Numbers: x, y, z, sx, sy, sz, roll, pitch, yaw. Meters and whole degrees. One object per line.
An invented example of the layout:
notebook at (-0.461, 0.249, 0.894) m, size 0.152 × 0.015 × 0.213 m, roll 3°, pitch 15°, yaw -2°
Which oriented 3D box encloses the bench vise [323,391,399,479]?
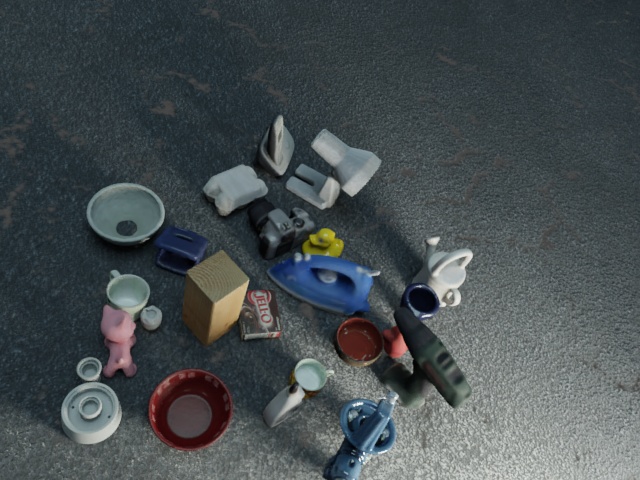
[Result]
bench vise at (0.094, 0.387, 1.099) m, size 0.121 × 0.219 × 0.207 m, roll 15°, pitch 53°, yaw -6°

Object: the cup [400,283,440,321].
cup at (0.225, 0.173, 1.367) m, size 0.091 × 0.095 × 0.118 m, roll 22°, pitch 53°, yaw -1°

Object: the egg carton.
egg carton at (-0.214, -0.128, 1.454) m, size 0.151 × 0.069 × 0.107 m, roll -30°, pitch 69°, yaw -32°

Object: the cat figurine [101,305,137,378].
cat figurine at (-0.400, 0.197, 1.140) m, size 0.067 × 0.117 × 0.127 m, roll -3°, pitch 57°, yaw -19°

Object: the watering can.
watering can at (0.298, 0.072, 1.398) m, size 0.101 × 0.194 × 0.172 m, roll -31°, pitch 70°, yaw -32°

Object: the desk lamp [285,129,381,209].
desk lamp at (0.034, -0.176, 1.475) m, size 0.203 × 0.213 × 0.118 m, roll 29°, pitch 53°, yaw 4°

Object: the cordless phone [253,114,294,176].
cordless phone at (-0.108, -0.275, 1.517) m, size 0.094 × 0.185 × 0.147 m, roll 18°, pitch 53°, yaw -4°

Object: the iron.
iron at (0.010, 0.079, 1.336) m, size 0.258 × 0.141 × 0.118 m, roll 16°, pitch 53°, yaw -6°

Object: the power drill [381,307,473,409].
power drill at (0.210, 0.272, 1.222) m, size 0.076 × 0.208 × 0.229 m, roll -33°, pitch 71°, yaw -33°

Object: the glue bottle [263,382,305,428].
glue bottle at (-0.063, 0.315, 1.129) m, size 0.078 × 0.173 × 0.037 m, roll -24°, pitch 66°, yaw -29°

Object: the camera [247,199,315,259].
camera at (-0.104, -0.047, 1.413) m, size 0.143 × 0.100 × 0.136 m, roll -27°, pitch 68°, yaw -31°

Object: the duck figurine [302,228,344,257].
duck figurine at (0.013, 0.005, 1.423) m, size 0.105 × 0.086 × 0.077 m, roll -2°, pitch 57°, yaw -19°

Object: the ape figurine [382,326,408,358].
ape figurine at (0.182, 0.223, 1.320) m, size 0.078 × 0.092 × 0.076 m, roll 22°, pitch 53°, yaw -1°

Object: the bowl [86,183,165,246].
bowl at (-0.445, -0.047, 1.322) m, size 0.167 × 0.074 × 0.167 m, roll 8°, pitch 54°, yaw -12°

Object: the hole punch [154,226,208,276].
hole punch at (-0.318, 0.013, 1.310) m, size 0.108 × 0.091 × 0.101 m, roll 19°, pitch 53°, yaw -4°
